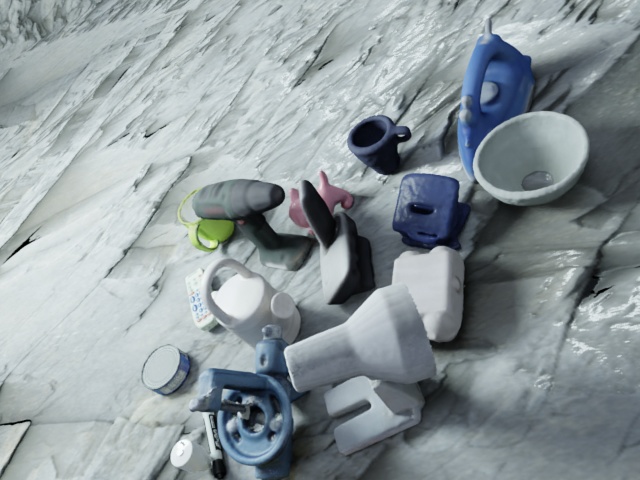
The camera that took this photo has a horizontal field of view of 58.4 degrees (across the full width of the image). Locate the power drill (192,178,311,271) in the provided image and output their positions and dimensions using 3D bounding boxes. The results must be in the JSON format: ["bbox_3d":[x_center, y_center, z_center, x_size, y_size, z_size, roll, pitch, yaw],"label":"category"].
[{"bbox_3d":[-0.106,-0.033,0.994,0.228,0.209,0.076,6,61,36],"label":"power drill"}]

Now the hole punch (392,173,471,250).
[{"bbox_3d":[0.172,-0.044,0.904,0.108,0.091,0.101,10,63,38],"label":"hole punch"}]

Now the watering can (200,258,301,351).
[{"bbox_3d":[-0.112,0.099,0.905,0.172,0.195,0.101,-16,49,23],"label":"watering can"}]

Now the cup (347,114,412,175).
[{"bbox_3d":[0.119,-0.166,1.031,0.117,0.095,0.092,-5,54,30],"label":"cup"}]

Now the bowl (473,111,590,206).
[{"bbox_3d":[0.323,-0.110,0.869,0.167,0.075,0.167,-17,49,21],"label":"bowl"}]

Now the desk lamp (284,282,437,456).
[{"bbox_3d":[0.062,0.166,0.725,0.203,0.214,0.117,-30,45,10],"label":"desk lamp"}]

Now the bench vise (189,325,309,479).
[{"bbox_3d":[-0.104,0.209,0.796,0.121,0.220,0.207,-25,46,14],"label":"bench vise"}]

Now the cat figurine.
[{"bbox_3d":[-0.009,-0.064,1.019,0.067,0.118,0.128,8,61,37],"label":"cat figurine"}]

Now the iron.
[{"bbox_3d":[0.271,-0.238,0.954,0.118,0.142,0.258,4,59,35],"label":"iron"}]

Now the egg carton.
[{"bbox_3d":[0.157,0.080,0.834,0.107,0.070,0.150,-10,52,27],"label":"egg carton"}]

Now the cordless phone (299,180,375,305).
[{"bbox_3d":[0.008,0.003,0.907,0.094,0.186,0.147,-23,47,16],"label":"cordless phone"}]
